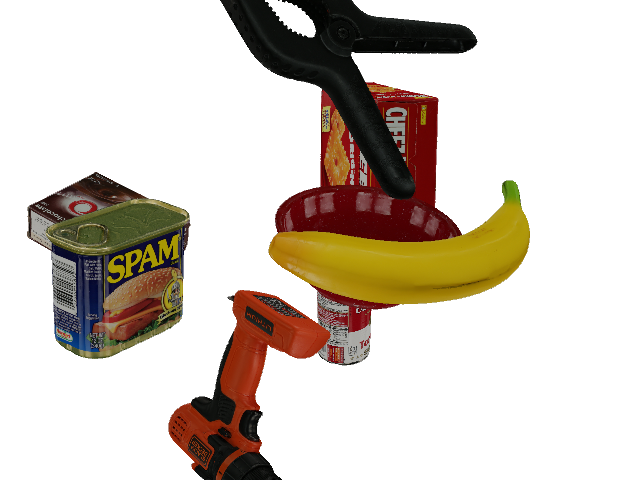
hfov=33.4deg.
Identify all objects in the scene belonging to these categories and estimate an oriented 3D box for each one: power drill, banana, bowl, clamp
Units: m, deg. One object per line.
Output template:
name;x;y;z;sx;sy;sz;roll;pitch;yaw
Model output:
power drill;-0.060;0.155;1.017;0.057;0.188;0.185;14;13;-47
banana;0.064;0.009;0.654;0.197;0.037;0.070;-12;46;-34
bowl;0.038;0.012;0.914;0.162;0.055;0.162;6;29;-4
clamp;0.011;-0.133;0.776;0.209;0.164;0.036;26;-29;-16

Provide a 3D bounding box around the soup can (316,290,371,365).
soup can;0.028;0.094;1.308;0.068;0.102;0.068;0;30;0

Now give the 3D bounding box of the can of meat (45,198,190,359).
can of meat;-0.141;0.026;0.749;0.058;0.084;0.101;19;26;32

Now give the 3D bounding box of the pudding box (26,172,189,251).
pudding box;-0.186;-0.010;0.938;0.114;0.039;0.089;24;33;21

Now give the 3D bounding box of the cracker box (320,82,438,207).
cracker box;0.055;-0.075;1.104;0.072;0.164;0.214;-3;13;-12
